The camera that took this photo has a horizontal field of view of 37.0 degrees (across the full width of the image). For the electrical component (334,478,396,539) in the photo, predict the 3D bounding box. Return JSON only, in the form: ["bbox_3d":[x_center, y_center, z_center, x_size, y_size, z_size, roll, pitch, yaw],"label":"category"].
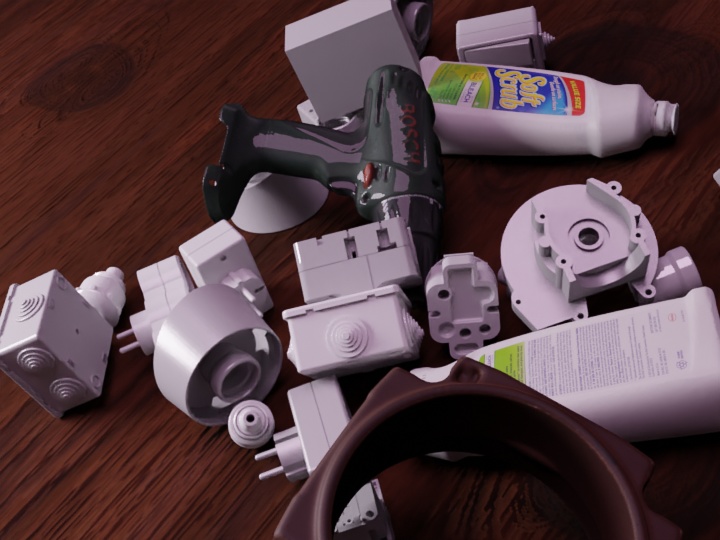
[{"bbox_3d":[-0.003,0.168,0.706,0.042,0.063,0.081,-20,40,2],"label":"electrical component"}]

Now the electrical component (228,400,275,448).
[{"bbox_3d":[-0.081,0.113,0.799,0.035,0.061,0.035,1,76,-4],"label":"electrical component"}]

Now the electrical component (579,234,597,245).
[{"bbox_3d":[0.167,-0.022,0.852,0.048,0.062,0.048,-11,40,10],"label":"electrical component"}]

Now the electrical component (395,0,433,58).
[{"bbox_3d":[0.041,-0.268,1.150,0.060,0.108,0.108,15,51,26],"label":"electrical component"}]

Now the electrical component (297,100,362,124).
[{"bbox_3d":[-0.020,-0.177,1.092,0.083,0.075,0.047,-30,41,-12],"label":"electrical component"}]

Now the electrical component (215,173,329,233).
[{"bbox_3d":[-0.088,-0.083,1.042,0.099,0.064,0.099,-23,31,15],"label":"electrical component"}]

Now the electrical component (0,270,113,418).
[{"bbox_3d":[-0.255,0.060,0.904,0.048,0.099,0.099,-23,38,17],"label":"electrical component"}]

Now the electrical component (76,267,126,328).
[{"bbox_3d":[-0.234,0.022,0.981,0.048,0.048,0.062,-5,35,17],"label":"electrical component"}]

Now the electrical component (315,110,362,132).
[{"bbox_3d":[-0.016,-0.127,1.049,0.066,0.055,0.048,-34,42,-16],"label":"electrical component"}]

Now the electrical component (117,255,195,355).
[{"bbox_3d":[-0.172,0.049,0.917,0.074,0.052,0.138,-23,40,-4],"label":"electrical component"}]

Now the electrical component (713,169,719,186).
[{"bbox_3d":[0.330,-0.068,0.837,0.047,0.083,0.075,-31,79,-13],"label":"electrical component"}]

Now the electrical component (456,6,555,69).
[{"bbox_3d":[0.148,-0.218,1.080,0.096,0.061,0.061,-9,41,13],"label":"electrical component"}]

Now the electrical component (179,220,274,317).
[{"bbox_3d":[-0.103,0.015,0.904,0.047,0.083,0.076,-33,42,-15],"label":"electrical component"}]

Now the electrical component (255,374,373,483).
[{"bbox_3d":[-0.039,0.130,0.776,0.076,0.047,0.083,-20,40,-1],"label":"electrical component"}]

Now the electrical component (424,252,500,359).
[{"bbox_3d":[0.079,0.021,0.835,0.058,0.078,0.057,-5,21,5],"label":"electrical component"}]

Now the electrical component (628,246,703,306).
[{"bbox_3d":[0.229,0.009,0.811,0.046,0.040,0.040,-22,40,6],"label":"electrical component"}]

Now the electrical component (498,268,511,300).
[{"bbox_3d":[0.136,0.013,0.840,0.043,0.043,0.062,-39,42,-21],"label":"electrical component"}]

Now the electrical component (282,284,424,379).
[{"bbox_3d":[-0.003,0.051,0.815,0.100,0.099,0.048,-13,78,7],"label":"electrical component"}]

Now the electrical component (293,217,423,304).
[{"bbox_3d":[0.000,0.000,0.846,0.089,0.050,0.055,-14,77,7],"label":"electrical component"}]

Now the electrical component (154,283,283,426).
[{"bbox_3d":[-0.110,0.069,0.836,0.099,0.099,0.064,-37,49,-20],"label":"electrical component"}]
